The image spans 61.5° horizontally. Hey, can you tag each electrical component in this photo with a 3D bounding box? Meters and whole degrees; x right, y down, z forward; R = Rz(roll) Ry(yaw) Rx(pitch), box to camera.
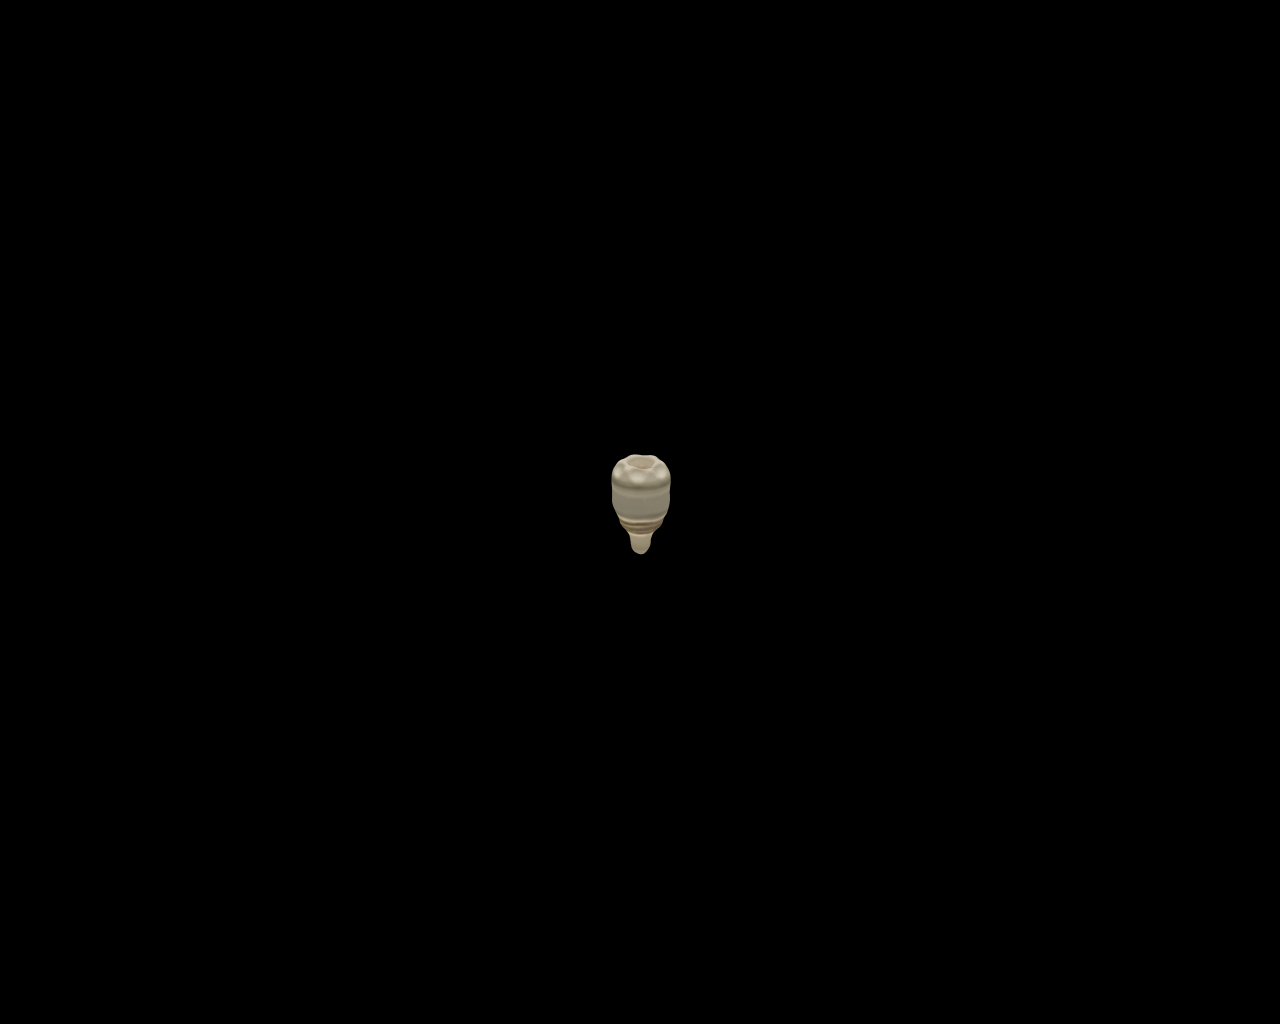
[{"bbox_3d":[0.001,-0.003,0.650,0.035,0.061,0.035,0,22,0],"label":"electrical component"}]
